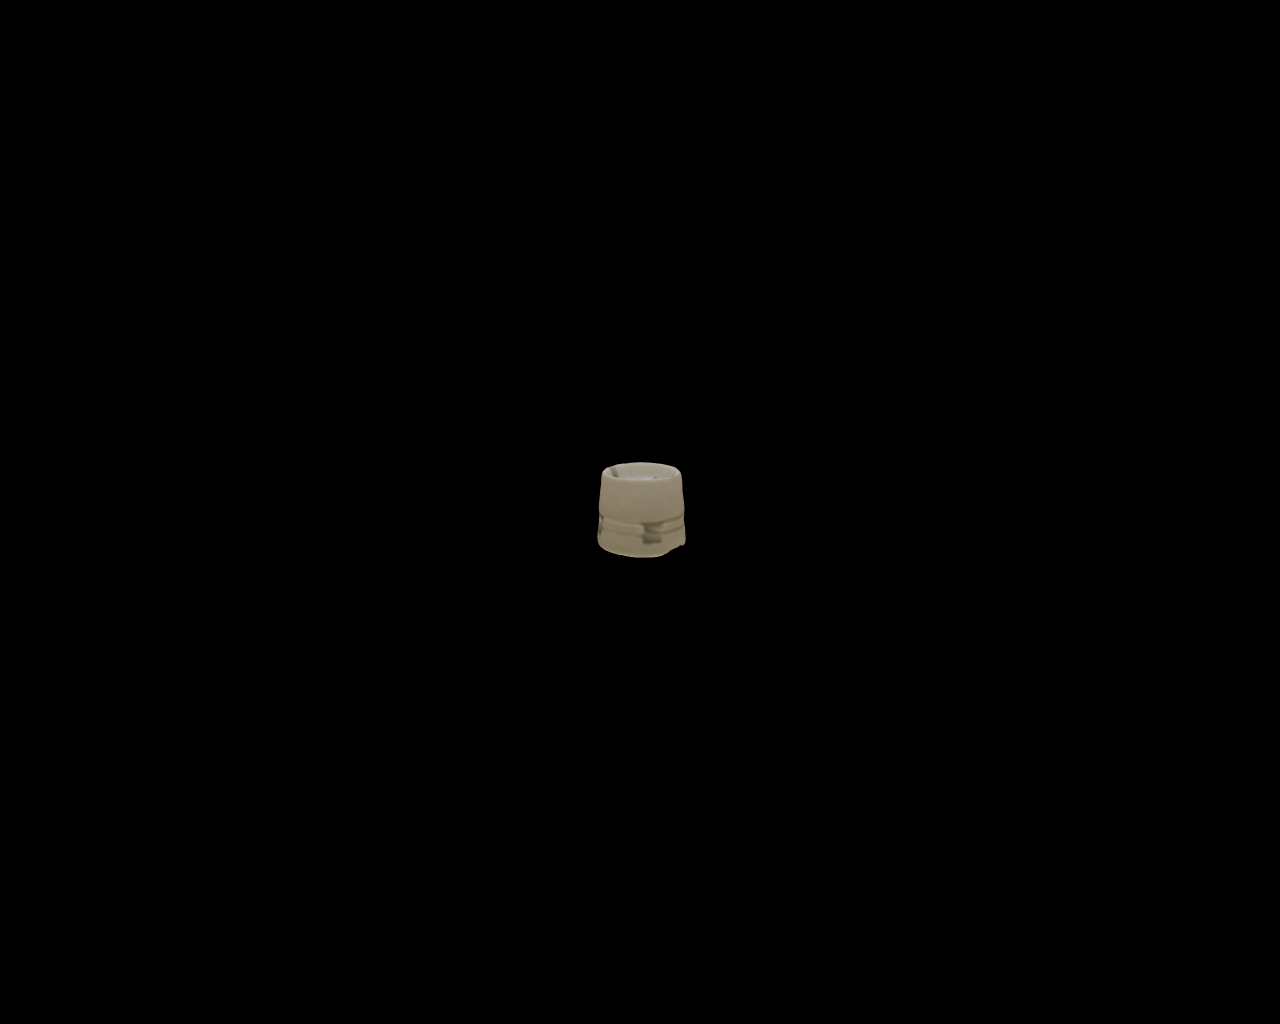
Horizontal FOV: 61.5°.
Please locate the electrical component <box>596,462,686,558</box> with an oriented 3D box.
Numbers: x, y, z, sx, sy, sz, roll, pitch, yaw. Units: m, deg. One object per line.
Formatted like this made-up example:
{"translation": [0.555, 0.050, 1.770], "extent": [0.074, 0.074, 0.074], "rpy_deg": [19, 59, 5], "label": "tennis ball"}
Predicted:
{"translation": [0.001, -0.003, 0.650], "extent": [0.055, 0.047, 0.055], "rpy_deg": [0, 15, 0], "label": "electrical component"}
